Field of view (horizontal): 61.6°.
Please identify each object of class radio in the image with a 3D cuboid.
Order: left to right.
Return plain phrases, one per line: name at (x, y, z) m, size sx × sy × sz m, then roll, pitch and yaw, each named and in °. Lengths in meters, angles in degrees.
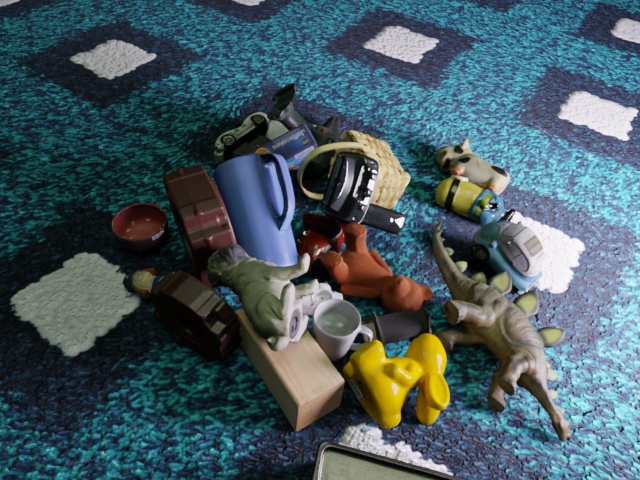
radio at (0.092, 0.386, 0.763) m, size 0.230 × 0.073 × 0.131 m, roll 12°, pitch 46°, yaw 8°

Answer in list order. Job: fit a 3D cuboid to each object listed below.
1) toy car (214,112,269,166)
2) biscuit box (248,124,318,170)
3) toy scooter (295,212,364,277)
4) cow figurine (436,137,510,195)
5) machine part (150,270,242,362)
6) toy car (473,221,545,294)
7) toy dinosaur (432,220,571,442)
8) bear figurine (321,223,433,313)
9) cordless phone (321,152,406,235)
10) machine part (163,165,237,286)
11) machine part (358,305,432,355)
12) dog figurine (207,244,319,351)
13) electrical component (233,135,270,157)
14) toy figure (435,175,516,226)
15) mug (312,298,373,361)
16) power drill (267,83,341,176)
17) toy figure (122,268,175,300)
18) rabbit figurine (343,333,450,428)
toy car at (-0.198, -0.254, 1.354) m, size 0.056 × 0.073 × 0.202 m, roll 31°, pitch 51°, yaw 18°
biscuit box at (-0.103, -0.184, 1.214) m, size 0.203 × 0.059 × 0.063 m, roll -28°, pitch 73°, yaw 3°
toy scooter at (-0.002, -0.003, 1.129) m, size 0.135 × 0.075 × 0.184 m, roll 28°, pitch 47°, yaw 20°
cow figurine at (0.371, -0.177, 1.318) m, size 0.195 × 0.085 × 0.127 m, roll 35°, pitch 59°, yaw 29°
machine part at (-0.213, 0.134, 0.920) m, size 0.180 × 0.179 × 0.056 m, roll 27°, pitch 52°, yaw 20°
toy car at (0.397, 0.025, 1.088) m, size 0.109 × 0.103 × 0.161 m, roll -28°, pitch 79°, yaw -28°
toy dinosaur at (0.313, 0.146, 0.996) m, size 0.198 × 0.105 × 0.472 m, roll -15°, pitch 58°, yaw -28°
bear figurine at (0.113, 0.074, 1.031) m, size 0.196 × 0.131 × 0.120 m, roll 29°, pitch 64°, yaw 29°
cordless phone at (0.106, -0.093, 1.111) m, size 0.184 × 0.146 × 0.089 m, roll 18°, pitch 2°, yaw -13°
machine part at (-0.228, -0.027, 1.044) m, size 0.087 × 0.201 × 0.201 m, roll -21°, pitch 51°, yaw -15°
machine part at (0.135, 0.163, 0.975) m, size 0.139 × 0.039 × 0.084 m, roll -17°, pitch 88°, yaw -2°
dog figurine at (-0.117, 0.094, 0.898) m, size 0.191 × 0.121 × 0.172 m, roll 4°, pitch 40°, yaw 18°
electrical component at (-0.145, -0.191, 1.310) m, size 0.115 × 0.058 × 0.134 m, roll 24°, pitch 49°, yaw 21°
toy figure at (0.351, -0.085, 1.230) m, size 0.180 × 0.082 × 0.089 m, roll 37°, pitch 52°, yaw 25°
mug at (0.034, 0.167, 0.946) m, size 0.110 × 0.107 × 0.081 m, roll 12°, pitch 48°, yaw -1°
power drill at (-0.033, -0.283, 1.330) m, size 0.086 × 0.207 × 0.232 m, roll -13°, pitch 46°, yaw 32°
toy figure at (-0.310, 0.086, 1.032) m, size 0.155 × 0.057 × 0.064 m, roll 10°, pitch 36°, yaw 7°
rabbit figurine at (0.147, 0.222, 0.894) m, size 0.173 × 0.121 × 0.162 m, roll -25°, pitch 58°, yaw -26°
